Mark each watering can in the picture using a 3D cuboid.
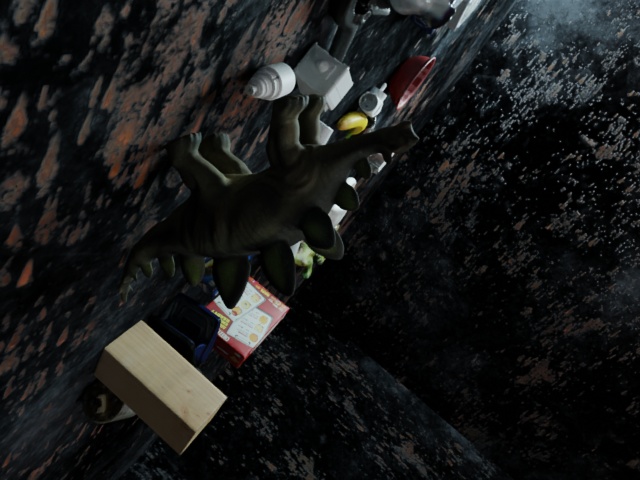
[{"bbox_3d":[0.005,-0.076,1.512,0.220,0.104,0.353,-54,174,32],"label":"watering can"}]

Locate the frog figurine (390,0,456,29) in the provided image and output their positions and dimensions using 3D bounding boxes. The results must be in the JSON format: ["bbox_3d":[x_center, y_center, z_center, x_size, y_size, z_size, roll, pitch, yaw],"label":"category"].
[{"bbox_3d":[0.146,-0.400,0.721,0.138,0.124,0.156,-41,136,-7],"label":"frog figurine"}]

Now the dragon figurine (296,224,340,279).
[{"bbox_3d":[-0.029,-0.002,1.805,0.418,0.123,0.237,-48,166,-36],"label":"dragon figurine"}]
